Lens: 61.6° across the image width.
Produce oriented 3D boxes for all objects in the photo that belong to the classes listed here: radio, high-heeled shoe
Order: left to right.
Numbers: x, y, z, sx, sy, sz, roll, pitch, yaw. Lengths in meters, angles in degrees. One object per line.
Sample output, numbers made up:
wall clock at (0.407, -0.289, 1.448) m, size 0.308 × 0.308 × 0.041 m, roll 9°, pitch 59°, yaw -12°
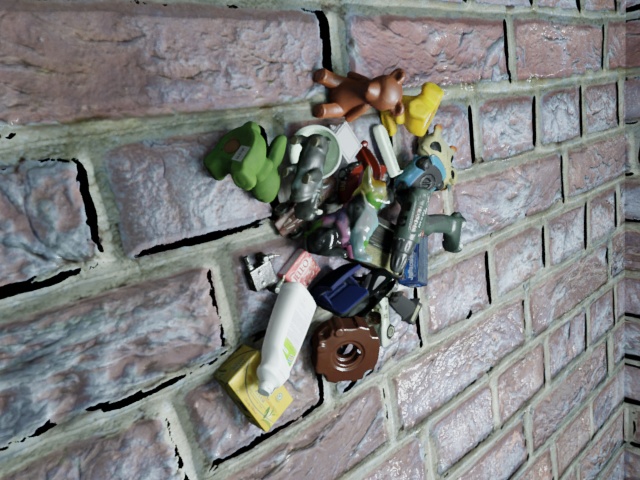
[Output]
high-heeled shoe at (0.110, 0.188, 1.338) m, size 0.086 × 0.145 × 0.248 m, roll 21°, pitch 79°, yaw -41°
radio at (0.140, 0.009, 1.392) m, size 0.229 × 0.073 × 0.131 m, roll 24°, pitch 80°, yaw -43°

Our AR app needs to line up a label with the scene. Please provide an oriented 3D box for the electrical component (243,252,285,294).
electrical component at (-0.121, 0.072, 1.182) m, size 0.078 × 0.045 × 0.102 m, roll -26°, pitch 112°, yaw -39°

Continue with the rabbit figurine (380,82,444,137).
rabbit figurine at (0.209, -0.346, 1.376) m, size 0.122 × 0.173 × 0.162 m, roll -59°, pitch 173°, yaw -19°

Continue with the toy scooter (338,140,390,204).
toy scooter at (0.102, -0.168, 1.338) m, size 0.184 × 0.075 × 0.135 m, roll -37°, pitch 118°, yaw -37°

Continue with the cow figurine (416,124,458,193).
cow figurine at (0.342, -0.221, 1.545) m, size 0.194 × 0.086 × 0.127 m, roll 44°, pitch 60°, yaw -39°

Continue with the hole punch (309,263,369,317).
hole punch at (0.040, 0.108, 1.283) m, size 0.142 × 0.116 × 0.092 m, roll -39°, pitch 126°, yaw -30°

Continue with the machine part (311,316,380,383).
machine part at (0.062, 0.268, 1.308) m, size 0.179 × 0.056 × 0.179 m, roll -6°, pitch 115°, yaw -12°

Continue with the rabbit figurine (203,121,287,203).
rabbit figurine at (-0.139, -0.154, 1.117) m, size 0.170 × 0.121 × 0.159 m, roll 54°, pitch 51°, yaw -53°

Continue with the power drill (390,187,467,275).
power drill at (0.280, -0.014, 1.409) m, size 0.207 × 0.086 × 0.232 m, roll 9°, pitch 90°, yaw -26°

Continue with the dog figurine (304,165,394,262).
dog figurine at (0.068, -0.064, 1.234) m, size 0.192 × 0.108 × 0.219 m, roll 8°, pitch 88°, yaw -4°

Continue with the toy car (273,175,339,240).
toy car at (-0.028, -0.084, 1.246) m, size 0.202 × 0.053 × 0.089 m, roll -47°, pitch 126°, yaw -29°

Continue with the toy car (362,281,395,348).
toy car at (0.151, 0.186, 1.423) m, size 0.056 × 0.074 × 0.201 m, roll -18°, pitch 107°, yaw -40°

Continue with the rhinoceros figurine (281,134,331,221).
rhinoceros figurine at (-0.026, -0.137, 1.160) m, size 0.112 × 0.073 × 0.190 m, roll 8°, pitch 92°, yaw -64°

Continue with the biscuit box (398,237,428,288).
biscuit box at (0.258, 0.028, 1.479) m, size 0.062 × 0.059 × 0.202 m, roll 24°, pitch 65°, yaw -50°

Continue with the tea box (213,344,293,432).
tea box at (-0.144, 0.323, 1.175) m, size 0.098 × 0.068 × 0.169 m, roll -47°, pitch 122°, yaw -28°

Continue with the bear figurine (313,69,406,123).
bear figurine at (0.092, -0.332, 1.228) m, size 0.132 × 0.196 × 0.120 m, roll -3°, pitch 100°, yaw -41°

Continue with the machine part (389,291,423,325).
machine part at (0.245, 0.188, 1.536) m, size 0.138 × 0.039 × 0.084 m, roll 36°, pitch 79°, yaw -41°

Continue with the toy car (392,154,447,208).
toy car at (0.256, -0.162, 1.457) m, size 0.161 × 0.103 × 0.109 m, roll -44°, pitch 124°, yaw 0°

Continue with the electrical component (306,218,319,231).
electrical component at (-0.003, -0.004, 1.296) m, size 0.063 × 0.021 × 0.093 m, roll -28°, pitch 114°, yaw -37°
